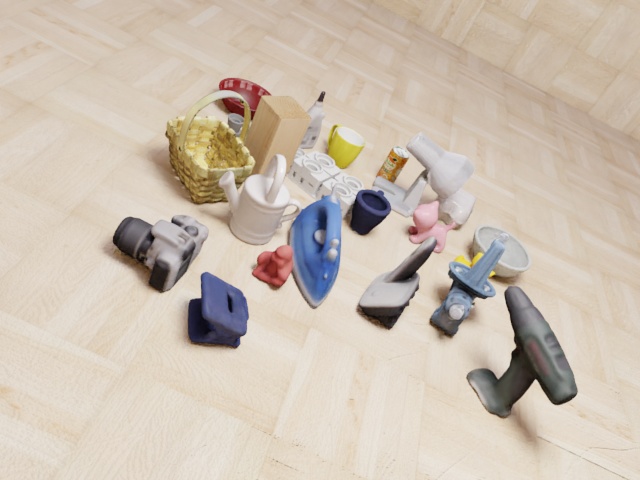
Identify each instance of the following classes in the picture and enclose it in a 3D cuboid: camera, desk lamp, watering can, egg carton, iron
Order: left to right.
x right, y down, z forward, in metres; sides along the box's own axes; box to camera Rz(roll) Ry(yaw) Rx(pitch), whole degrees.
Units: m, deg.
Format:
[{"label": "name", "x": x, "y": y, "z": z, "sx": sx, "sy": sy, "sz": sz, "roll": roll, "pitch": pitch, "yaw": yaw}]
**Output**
[{"label": "camera", "x": -0.291, "y": -0.002, "z": 1.044, "sx": 0.137, "sy": 0.100, "sz": 0.143, "roll": 29, "pitch": 37, "yaw": 0}, {"label": "watering can", "x": -0.120, "y": -0.091, "z": 1.180, "sx": 0.173, "sy": 0.194, "sz": 0.100, "roll": -2, "pitch": 46, "yaw": -34}, {"label": "iron", "x": 0.011, "y": 0.004, "z": 1.197, "sx": 0.119, "sy": 0.141, "sz": 0.258, "roll": 16, "pitch": 39, "yaw": -17}, {"label": "desk lamp", "x": 0.267, "y": -0.165, "z": 1.499, "sx": 0.203, "sy": 0.213, "sz": 0.118, "roll": 27, "pitch": 37, "yaw": -2}, {"label": "egg carton", "x": 0.377, "y": -0.097, "z": 1.611, "sx": 0.107, "sy": 0.069, "sz": 0.150, "roll": 33, "pitch": 37, "yaw": 6}]

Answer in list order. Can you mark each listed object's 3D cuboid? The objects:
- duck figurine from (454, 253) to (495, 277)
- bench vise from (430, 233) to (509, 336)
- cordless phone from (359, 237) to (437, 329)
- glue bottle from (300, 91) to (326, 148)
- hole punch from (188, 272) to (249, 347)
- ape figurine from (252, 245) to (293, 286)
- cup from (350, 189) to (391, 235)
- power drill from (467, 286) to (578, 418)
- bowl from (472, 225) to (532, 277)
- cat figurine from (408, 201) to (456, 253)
[{"label": "duck figurine", "x": 0.382, "y": 0.068, "z": 1.409, "sx": 0.104, "sy": 0.086, "sz": 0.078, "roll": 45, "pitch": 40, "yaw": 21}, {"label": "bench vise", "x": 0.340, "y": 0.097, "z": 1.236, "sx": 0.121, "sy": 0.219, "sz": 0.207, "roll": 24, "pitch": 37, "yaw": -7}, {"label": "cordless phone", "x": 0.168, "y": 0.077, "z": 1.177, "sx": 0.094, "sy": 0.185, "sz": 0.148, "roll": 32, "pitch": 37, "yaw": 5}, {"label": "glue bottle", "x": -0.021, "y": -0.323, "z": 1.531, "sx": 0.078, "sy": 0.173, "sz": 0.037, "roll": -7, "pitch": 49, "yaw": -38}, {"label": "hole punch", "x": -0.170, "y": 0.118, "z": 0.990, "sx": 0.101, "sy": 0.091, "sz": 0.108, "roll": 10, "pitch": 41, "yaw": -23}, {"label": "ape figurine", "x": -0.082, "y": 0.045, "z": 1.131, "sx": 0.076, "sy": 0.092, "sz": 0.077, "roll": -3, "pitch": 47, "yaw": -35}, {"label": "cup", "x": 0.117, "y": -0.067, "z": 1.387, "sx": 0.091, "sy": 0.095, "sz": 0.118, "roll": 31, "pitch": 37, "yaw": 3}, {"label": "power drill", "x": 0.381, "y": 0.235, "z": 1.112, "sx": 0.076, "sy": 0.208, "sz": 0.229, "roll": -2, "pitch": 47, "yaw": -34}, {"label": "bowl", "x": 0.463, "y": 0.041, "z": 1.501, "sx": 0.168, "sy": 0.074, "sz": 0.167, "roll": 18, "pitch": 38, "yaw": -14}, {"label": "cat figurine", "x": 0.279, "y": -0.043, "z": 1.444, "sx": 0.128, "sy": 0.117, "sz": 0.067, "roll": 20, "pitch": 38, "yaw": -12}]
